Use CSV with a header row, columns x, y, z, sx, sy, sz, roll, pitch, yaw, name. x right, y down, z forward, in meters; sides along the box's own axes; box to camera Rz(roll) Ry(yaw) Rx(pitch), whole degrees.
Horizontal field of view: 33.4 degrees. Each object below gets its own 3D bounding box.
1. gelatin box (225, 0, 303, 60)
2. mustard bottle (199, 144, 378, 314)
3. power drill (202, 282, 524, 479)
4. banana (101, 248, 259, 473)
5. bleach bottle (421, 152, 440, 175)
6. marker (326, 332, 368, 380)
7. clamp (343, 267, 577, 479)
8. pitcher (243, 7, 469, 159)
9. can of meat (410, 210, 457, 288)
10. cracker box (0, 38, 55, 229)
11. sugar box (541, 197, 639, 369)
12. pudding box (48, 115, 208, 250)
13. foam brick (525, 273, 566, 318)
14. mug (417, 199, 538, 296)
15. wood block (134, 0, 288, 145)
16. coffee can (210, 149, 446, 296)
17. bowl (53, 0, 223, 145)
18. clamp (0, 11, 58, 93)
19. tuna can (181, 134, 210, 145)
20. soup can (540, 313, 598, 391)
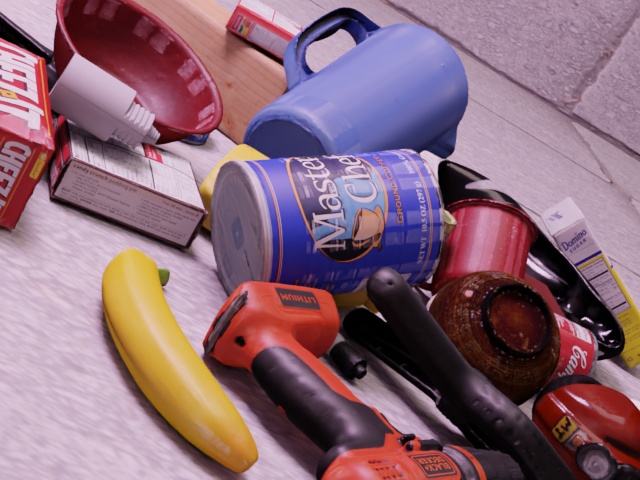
x,y,z,sx,sy,sz,roll,pitch,yaw,name
-0.056,-0.218,1.094,0.073,0.030,0.089,29,18,-10,gelatin box
-0.006,0.001,0.859,0.191,0.058,0.096,33,30,1,mustard bottle
0.028,0.105,0.659,0.188,0.057,0.184,44,19,33,power drill
-0.090,0.056,0.624,0.069,0.037,0.198,20,22,-33,banana
0.072,-0.048,1.110,0.102,0.068,0.250,28,22,-3,bleach bottle
-0.007,0.059,0.780,0.020,0.020,0.121,7,31,-52,marker
0.095,0.107,0.747,0.210,0.036,0.165,45,-12,0,clamp
0.028,-0.123,1.028,0.149,0.145,0.242,20,34,26,pitcher
0.058,-0.005,0.942,0.102,0.084,0.057,21,22,-32,can of meat
-0.281,-0.109,0.677,0.213,0.072,0.164,23,21,-27,cracker box
0.303,0.045,1.159,0.176,0.048,0.093,55,12,-11,sugar box
-0.145,-0.046,0.792,0.113,0.039,0.090,21,23,-26,pudding box
0.192,0.070,1.018,0.051,0.053,0.078,26,22,-18,foam brick
0.137,0.022,0.984,0.117,0.081,0.093,-1,-34,28,mug
-0.109,-0.187,1.123,0.206,0.090,0.090,38,18,16,wood block
0.004,-0.011,0.767,0.140,0.103,0.103,-6,36,-24,coffee can
-0.158,-0.130,0.867,0.162,0.055,0.162,35,28,-23,bowl
-0.225,-0.132,0.879,0.171,0.039,0.120,29,29,-17,clamp
-0.138,-0.128,1.016,0.086,0.034,0.086,30,18,-11,tuna can
0.180,0.089,0.926,0.102,0.069,0.068,26,20,-18,soup can
